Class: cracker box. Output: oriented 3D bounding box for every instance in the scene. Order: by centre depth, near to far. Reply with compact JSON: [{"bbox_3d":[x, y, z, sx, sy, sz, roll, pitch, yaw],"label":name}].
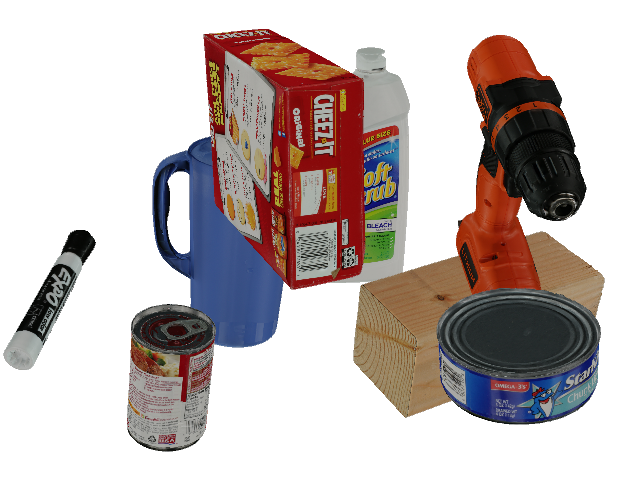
[{"bbox_3d":[-0.033,-0.077,0.895,0.072,0.164,0.214,-9,24,-19],"label":"cracker box"}]

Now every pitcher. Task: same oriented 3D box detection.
[{"bbox_3d":[-0.108,0.001,1.283,0.149,0.243,0.144,20,27,29],"label":"pitcher"}]

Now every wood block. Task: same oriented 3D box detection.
[{"bbox_3d":[0.142,0.071,0.964,0.205,0.090,0.091,-15,37,-26],"label":"wood block"}]

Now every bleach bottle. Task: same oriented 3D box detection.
[{"bbox_3d":[0.044,-0.080,1.145,0.102,0.251,0.068,-3,25,-6],"label":"bleach bottle"}]

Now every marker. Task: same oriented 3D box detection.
[{"bbox_3d":[-0.168,0.033,0.673,0.020,0.020,0.121,0,38,11],"label":"marker"}]

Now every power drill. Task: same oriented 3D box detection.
[{"bbox_3d":[0.143,-0.030,0.779,0.057,0.188,0.184,-3,42,-4],"label":"power drill"}]

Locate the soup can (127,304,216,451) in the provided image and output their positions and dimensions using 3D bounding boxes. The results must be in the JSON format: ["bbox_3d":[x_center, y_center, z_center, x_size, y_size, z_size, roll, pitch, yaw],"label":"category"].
[{"bbox_3d":[-0.123,0.113,0.875,0.068,0.102,0.068,6,29,-4],"label":"soup can"}]

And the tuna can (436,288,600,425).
[{"bbox_3d":[0.106,0.061,0.573,0.086,0.034,0.086,-5,27,2],"label":"tuna can"}]
